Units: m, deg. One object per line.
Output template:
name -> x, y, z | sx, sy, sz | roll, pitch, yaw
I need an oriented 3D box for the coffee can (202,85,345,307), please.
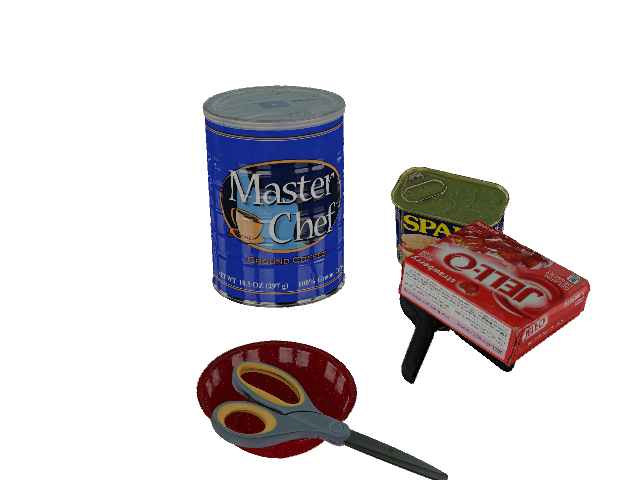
coffee can -> -0.033, -0.035, 0.792 | 0.103, 0.140, 0.103 | -1, 22, 0

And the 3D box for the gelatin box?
gelatin box -> 0.104, 0.028, 0.642 | 0.073, 0.030, 0.089 | -26, 45, -37

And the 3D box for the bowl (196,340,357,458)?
bowl -> -0.044, 0.171, 1.087 | 0.162, 0.055, 0.162 | 1, 31, -1

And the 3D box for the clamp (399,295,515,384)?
clamp -> 0.142, 0.084, 1.154 | 0.120, 0.171, 0.039 | 4, -44, -7

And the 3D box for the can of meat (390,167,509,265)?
can of meat -> 0.117, -0.011, 0.975 | 0.102, 0.084, 0.057 | 15, 50, 19

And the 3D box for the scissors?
scissors -> -0.004, 0.163, 0.868 | 0.202, 0.016, 0.096 | 31, 44, 27
